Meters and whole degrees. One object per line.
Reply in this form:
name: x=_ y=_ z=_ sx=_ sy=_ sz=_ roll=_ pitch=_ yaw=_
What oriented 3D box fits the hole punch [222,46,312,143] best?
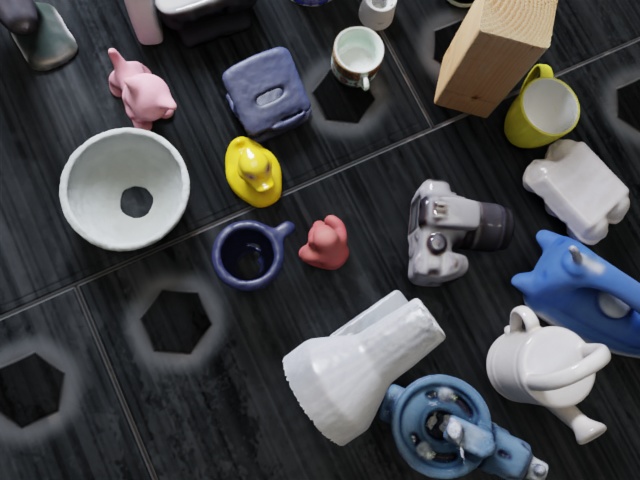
hole punch: x=-0.072 y=-0.204 z=0.814 sx=0.109 sy=0.091 sz=0.101 roll=-28 pitch=82 yaw=-10

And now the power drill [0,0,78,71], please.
power drill: x=-0.397 y=-0.315 z=0.747 sx=0.076 sy=0.208 sz=0.229 roll=-33 pitch=83 yaw=-10

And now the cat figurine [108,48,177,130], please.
cat figurine: x=-0.248 y=-0.207 z=0.785 sx=0.067 sy=0.117 sz=0.128 roll=-36 pitch=84 yaw=-11

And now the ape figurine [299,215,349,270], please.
ape figurine: x=0.007 y=0.003 z=0.778 sx=0.078 sy=0.092 sz=0.076 roll=-31 pitch=83 yaw=-10

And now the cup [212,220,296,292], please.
cup: x=-0.084 y=0.019 z=0.766 sx=0.118 sy=0.095 sz=0.091 roll=-37 pitch=84 yaw=-11

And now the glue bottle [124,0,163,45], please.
glue bottle: x=-0.251 y=-0.344 z=0.784 sx=0.037 sy=0.173 sz=0.078 roll=-10 pitch=79 yaw=-7

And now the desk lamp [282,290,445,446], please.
desk lamp: x=0.059 y=0.139 z=0.694 sx=0.203 sy=0.213 sz=0.118 roll=-35 pitch=83 yaw=-11

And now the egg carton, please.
egg carton: x=0.374 y=-0.072 z=0.838 sx=0.107 sy=0.069 sz=0.150 roll=-41 pitch=85 yaw=-11

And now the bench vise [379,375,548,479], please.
bench vise: x=0.185 y=0.228 z=0.684 sx=0.207 sy=0.219 sz=0.121 roll=7 pitch=78 yaw=-3

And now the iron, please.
iron: x=0.402 y=0.084 z=0.772 sx=0.258 sy=0.141 sz=0.119 roll=32 pitch=78 yaw=2

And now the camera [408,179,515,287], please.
camera: x=0.197 y=-0.008 z=0.793 sx=0.137 sy=0.100 sz=0.143 roll=6 pitch=78 yaw=-4

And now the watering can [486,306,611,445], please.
watering can: x=0.296 y=0.166 z=0.720 sx=0.173 sy=0.194 sz=0.101 roll=44 pitch=78 yaw=5

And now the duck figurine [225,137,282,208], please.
duck figurine: x=-0.093 y=-0.102 z=0.794 sx=0.077 sy=0.086 sz=0.104 roll=-27 pitch=82 yaw=-10

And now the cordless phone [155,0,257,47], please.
cordless phone: x=-0.161 y=-0.364 z=0.790 sx=0.148 sy=0.185 sz=0.094 roll=-26 pitch=82 yaw=-9

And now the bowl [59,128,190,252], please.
bowl: x=-0.256 y=-0.062 z=0.777 sx=0.167 sy=0.074 sz=0.167 roll=1 pitch=79 yaw=-5
